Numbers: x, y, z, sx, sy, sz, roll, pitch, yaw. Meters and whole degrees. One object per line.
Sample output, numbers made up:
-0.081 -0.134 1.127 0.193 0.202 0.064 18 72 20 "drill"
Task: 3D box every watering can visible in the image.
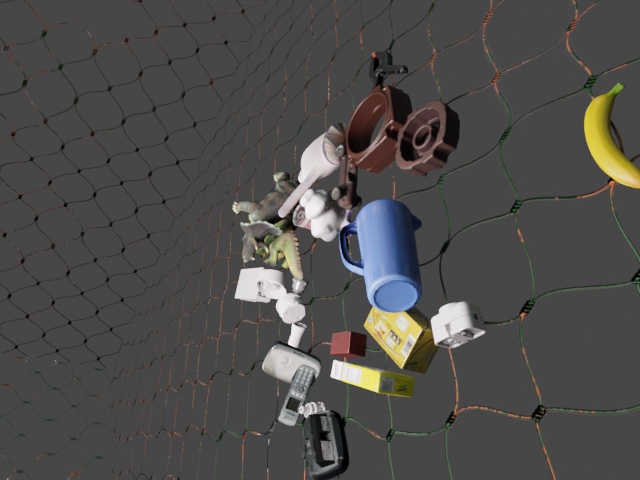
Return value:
-0.003 -0.225 1.555 0.221 0.103 0.355 -30 28 52 "watering can"

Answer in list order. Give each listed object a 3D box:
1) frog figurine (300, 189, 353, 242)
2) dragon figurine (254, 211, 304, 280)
0.004 -0.072 1.431 0.122 0.158 0.139 -7 68 61 "frog figurine"
-0.089 -0.025 1.639 0.413 0.121 0.243 24 86 59 "dragon figurine"
